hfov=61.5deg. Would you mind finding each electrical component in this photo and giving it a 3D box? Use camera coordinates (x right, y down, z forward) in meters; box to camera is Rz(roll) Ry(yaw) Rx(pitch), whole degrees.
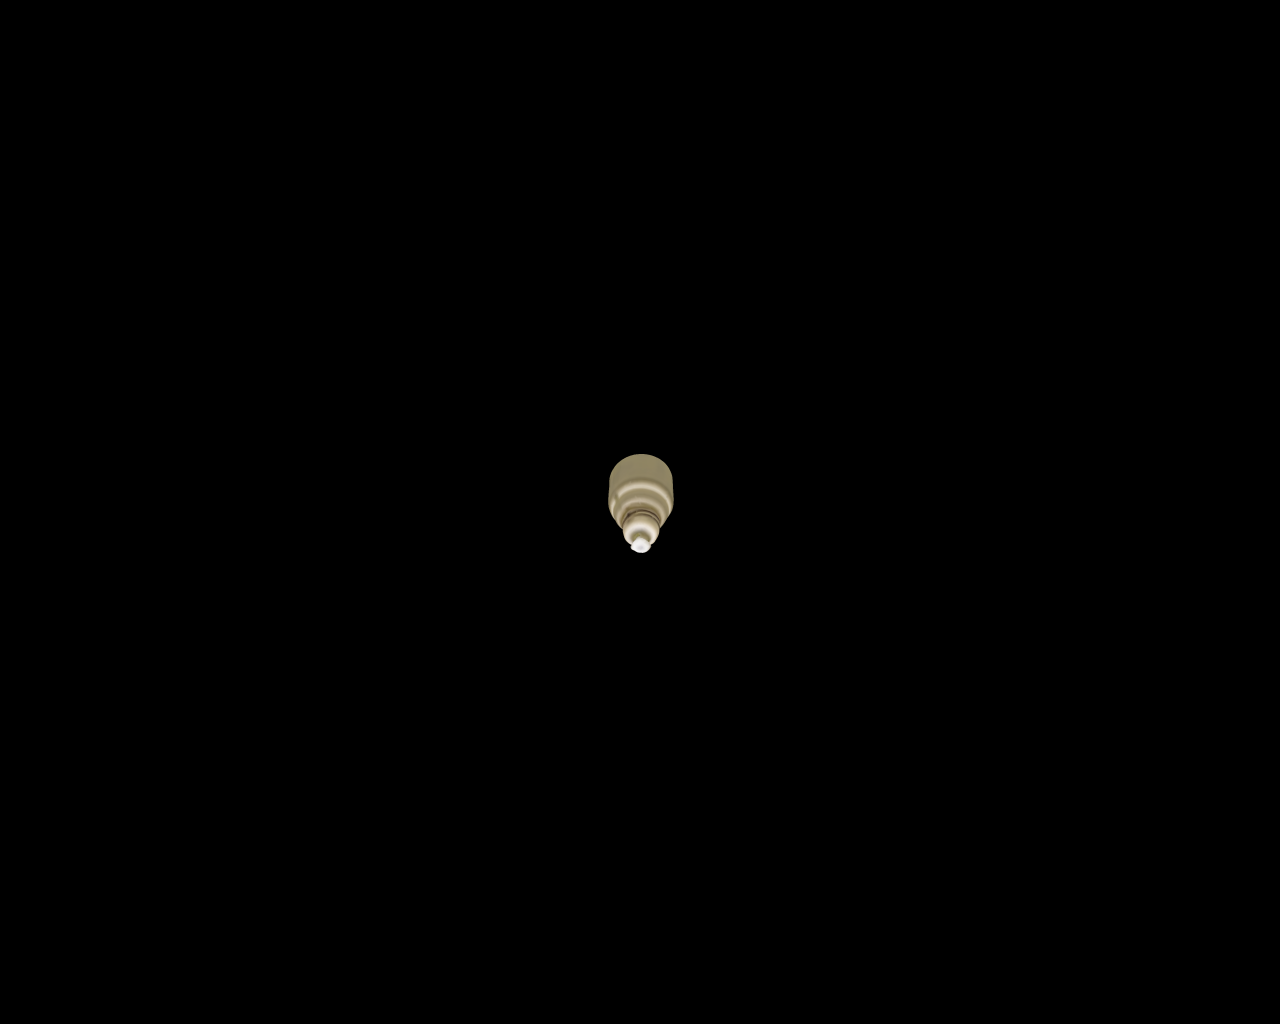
[{"bbox_3d":[0.001,-0.003,0.650,0.040,0.040,0.078,0,36,0],"label":"electrical component"}]
